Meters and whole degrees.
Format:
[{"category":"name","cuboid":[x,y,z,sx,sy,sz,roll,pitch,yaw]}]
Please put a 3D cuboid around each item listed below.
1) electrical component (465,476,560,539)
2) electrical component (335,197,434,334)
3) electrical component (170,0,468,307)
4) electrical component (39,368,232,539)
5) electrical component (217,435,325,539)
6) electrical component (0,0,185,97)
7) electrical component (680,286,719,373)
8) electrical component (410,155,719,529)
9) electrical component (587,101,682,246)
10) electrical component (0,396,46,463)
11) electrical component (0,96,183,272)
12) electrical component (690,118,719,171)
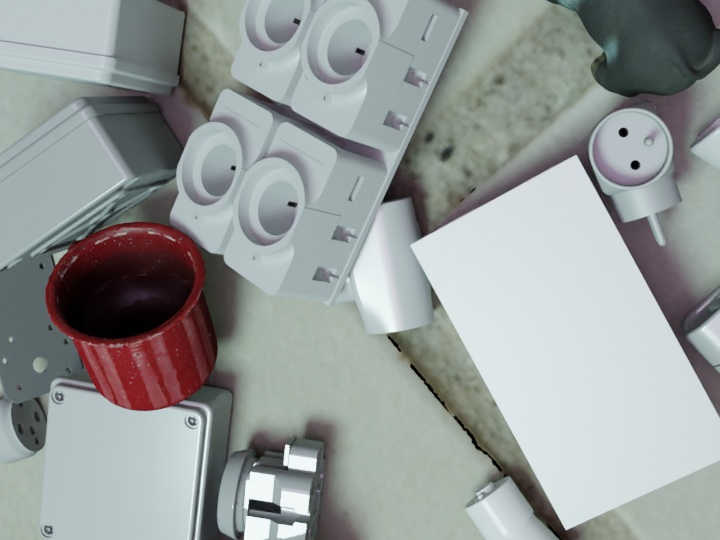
[{"category":"electrical component","cuboid":[0.095,0.161,0.663,0.044,0.044,0.065,-36,84,14]},{"category":"electrical component","cuboid":[0.000,0.000,0.660,0.079,0.043,0.077,-10,95,13]},{"category":"electrical component","cuboid":[-0.032,-0.087,0.624,0.105,0.060,0.186,33,104,36]},{"category":"electrical component","cuboid":[-0.146,0.126,0.700,0.109,0.056,0.108,9,99,10]},{"category":"electrical component","cuboid":[-0.056,0.145,0.684,0.057,0.058,0.078,7,98,8]},{"category":"electrical component","cuboid":[-0.175,-0.142,0.645,0.109,0.109,0.056,10,96,10]},{"category":"electrical component","cuboid":[0.239,0.024,0.609,0.059,0.054,0.095,46,103,3]},{"category":"electrical component","cuboid":[0.124,0.039,0.631,0.105,0.060,0.186,-29,91,14]},{"category":"electrical component","cuboid":[0.156,-0.052,0.604,0.043,0.077,0.079,-20,93,13]},{"category":"electrical component","cuboid":[-0.246,0.110,0.724,0.055,0.045,0.045,-19,93,13]},{"category":"electrical component","cuboid":[-0.173,-0.054,0.656,0.109,0.109,0.056,-32,93,14]},{"category":"electrical component","cuboid":[0.221,-0.063,0.606,0.045,0.045,0.055,-43,88,13]}]
